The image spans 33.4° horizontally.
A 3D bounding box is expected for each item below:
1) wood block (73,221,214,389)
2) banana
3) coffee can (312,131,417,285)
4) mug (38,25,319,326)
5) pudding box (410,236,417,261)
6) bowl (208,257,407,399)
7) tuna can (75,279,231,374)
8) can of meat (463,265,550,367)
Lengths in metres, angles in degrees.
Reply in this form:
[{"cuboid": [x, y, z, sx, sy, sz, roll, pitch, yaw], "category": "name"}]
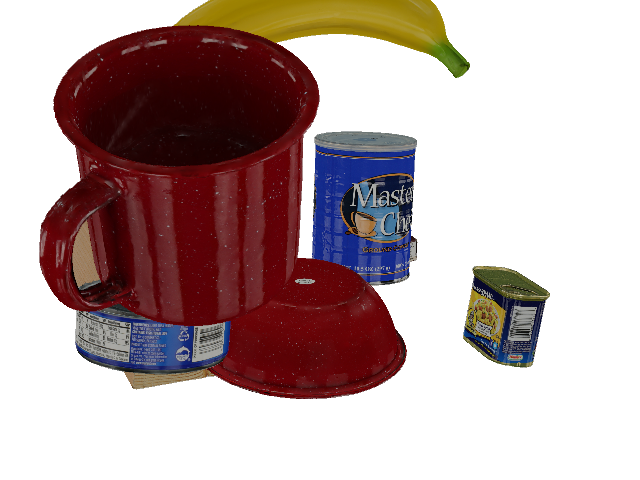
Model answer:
[{"cuboid": [-0.173, 0.039, 1.044, 0.090, 0.091, 0.206, -6, 36, -31], "category": "wood block"}, {"cuboid": [-0.007, -0.130, 0.641, 0.197, 0.069, 0.037, -4, -32, -13], "category": "banana"}, {"cuboid": [0.043, -0.035, 1.082, 0.103, 0.140, 0.103, 2, 13, -1], "category": "coffee can"}, {"cuboid": [-0.055, -0.016, 0.395, 0.093, 0.081, 0.117, 26, 47, 24], "category": "mug"}, {"cuboid": [0.068, 0.008, 1.515, 0.113, 0.039, 0.090, -15, 27, -22], "category": "pudding box"}, {"cuboid": [-0.013, 0.055, 0.801, 0.162, 0.055, 0.162, 3, 22, -1], "category": "bowl"}, {"cuboid": [-0.092, 0.045, 0.589, 0.086, 0.034, 0.086, 5, 11, -1], "category": "tuna can"}, {"cuboid": [0.202, 0.083, 1.177, 0.057, 0.084, 0.102, 3, 15, -20], "category": "can of meat"}]
